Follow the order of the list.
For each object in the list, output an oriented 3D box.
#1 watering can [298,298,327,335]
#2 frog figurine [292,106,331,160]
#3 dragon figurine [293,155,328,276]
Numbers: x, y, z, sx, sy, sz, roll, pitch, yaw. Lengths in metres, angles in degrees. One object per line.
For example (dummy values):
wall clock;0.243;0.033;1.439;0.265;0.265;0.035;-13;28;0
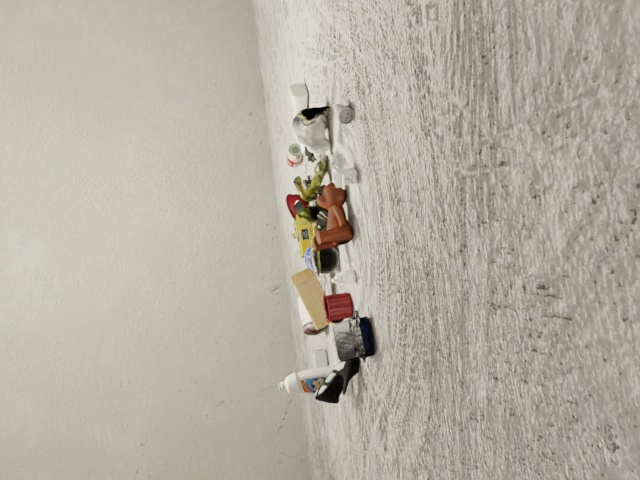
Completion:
watering can;-0.042;0.276;2.163;0.341;0.104;0.229;75;-177;-65
frog figurine;-0.021;-0.345;1.678;0.140;0.123;0.155;-61;-28;-43
dragon figurine;0.005;-0.087;1.723;0.242;0.122;0.412;15;-107;-72
